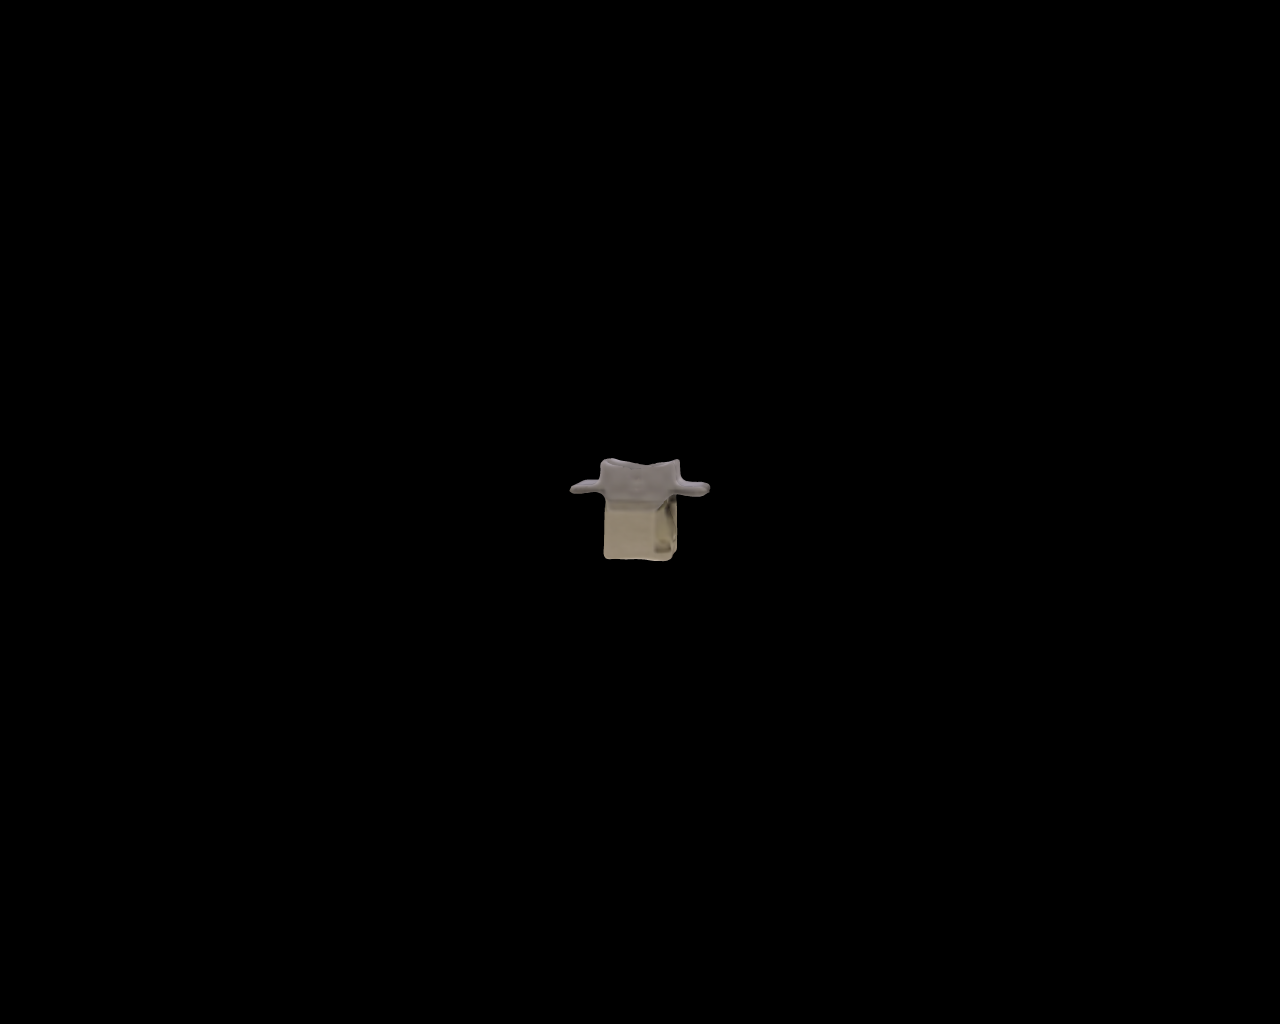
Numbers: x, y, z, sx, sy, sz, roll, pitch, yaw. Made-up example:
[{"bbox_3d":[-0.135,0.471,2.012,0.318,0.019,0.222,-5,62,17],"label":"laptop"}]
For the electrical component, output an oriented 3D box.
[{"bbox_3d":[0.001,-0.003,0.650,0.081,0.063,0.042,1,8,9],"label":"electrical component"}]
